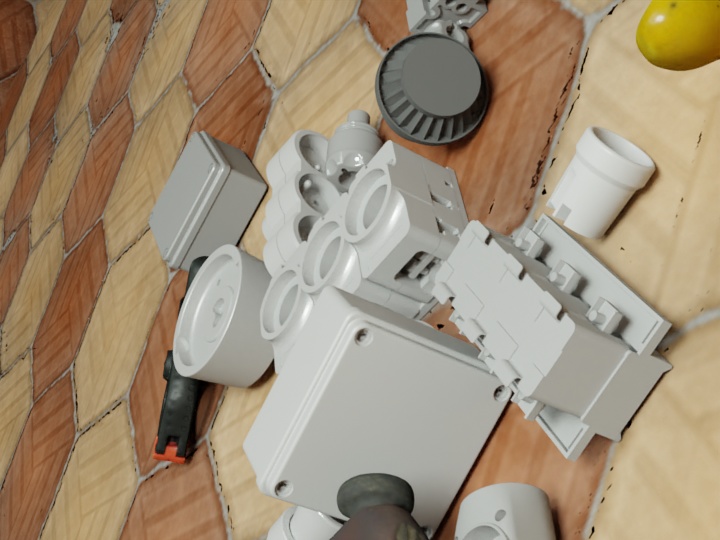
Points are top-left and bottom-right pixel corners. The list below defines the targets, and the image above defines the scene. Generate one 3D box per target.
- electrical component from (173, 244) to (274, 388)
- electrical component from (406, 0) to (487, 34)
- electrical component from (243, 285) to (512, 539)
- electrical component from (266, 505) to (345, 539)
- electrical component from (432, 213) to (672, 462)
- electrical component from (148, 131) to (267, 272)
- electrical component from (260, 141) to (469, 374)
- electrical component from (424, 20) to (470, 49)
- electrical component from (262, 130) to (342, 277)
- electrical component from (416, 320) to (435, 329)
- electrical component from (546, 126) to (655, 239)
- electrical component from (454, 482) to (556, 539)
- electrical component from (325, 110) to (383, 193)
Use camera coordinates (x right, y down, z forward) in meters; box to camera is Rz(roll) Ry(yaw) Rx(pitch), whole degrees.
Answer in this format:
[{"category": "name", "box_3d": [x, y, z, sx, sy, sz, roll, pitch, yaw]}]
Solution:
[{"category": "electrical component", "box_3d": [-0.095, 0.041, 0.844, 0.108, 0.060, 0.108, -40, 38, 41]}, {"category": "electrical component", "box_3d": [0.059, -0.198, 0.773, 0.066, 0.048, 0.055, -40, 45, 41]}, {"category": "electrical component", "box_3d": [0.009, 0.080, 0.584, 0.108, 0.109, 0.056, -62, 26, 8]}, {"category": "electrical component", "box_3d": [-0.026, 0.158, 0.655, 0.055, 0.045, 0.045, -52, 31, 26]}, {"category": "electrical component", "box_3d": [0.089, 0.025, 0.534, 0.078, 0.063, 0.121, -59, 29, 15]}, {"category": "electrical component", "box_3d": [-0.146, -0.061, 1.014, 0.108, 0.056, 0.108, -60, 29, 13]}, {"category": "electrical component", "box_3d": [0.000, 0.000, 0.708, 0.150, 0.062, 0.089, -48, 33, 32]}, {"category": "electrical component", "box_3d": [0.049, -0.147, 0.763, 0.061, 0.035, 0.035, -42, 36, 43]}, {"category": "electrical component", "box_3d": [-0.051, -0.037, 0.835, 0.074, 0.052, 0.138, -43, 36, 38]}, {"category": "electrical component", "box_3d": [0.012, 0.059, 0.662, 0.081, 0.043, 0.043, -22, 52, 53]}, {"category": "electrical component", "box_3d": [0.123, -0.044, 0.553, 0.046, 0.040, 0.040, -60, 28, 26]}, {"category": "electrical component", "box_3d": [0.061, 0.152, 0.507, 0.079, 0.044, 0.077, -43, 36, 38]}, {"category": "electrical component", "box_3d": [-0.003, -0.091, 0.802, 0.043, 0.043, 0.062, -36, 40, 45]}]
